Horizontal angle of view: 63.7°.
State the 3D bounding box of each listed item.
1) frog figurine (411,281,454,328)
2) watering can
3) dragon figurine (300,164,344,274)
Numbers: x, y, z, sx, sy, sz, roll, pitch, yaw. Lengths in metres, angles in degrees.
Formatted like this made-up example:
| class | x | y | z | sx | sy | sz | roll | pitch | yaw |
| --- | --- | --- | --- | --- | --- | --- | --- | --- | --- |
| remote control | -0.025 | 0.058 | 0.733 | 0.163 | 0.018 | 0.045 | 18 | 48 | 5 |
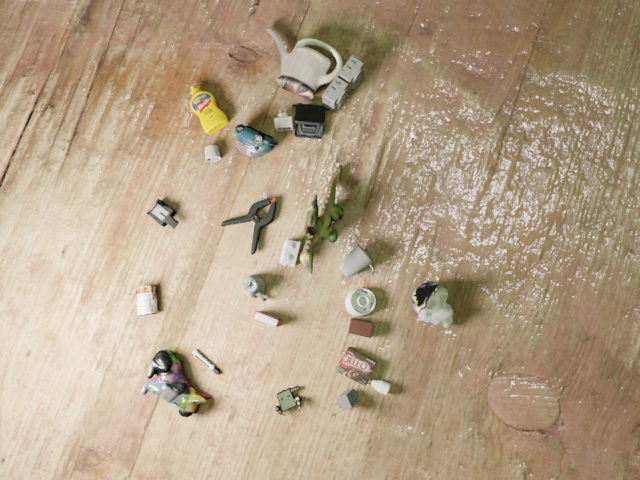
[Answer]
| class | x | y | z | sx | sy | sz | roll | pitch | yaw |
| --- | --- | --- | --- | --- | --- | --- | --- | --- | --- |
| frog figurine | 0.397 | 0.223 | 1.771 | 0.157 | 0.123 | 0.139 | 39 | 73 | -30 |
| watering can | -0.088 | -0.656 | 1.913 | 0.349 | 0.103 | 0.226 | 25 | 83 | 16 |
| dragon figurine | 0.005 | -0.088 | 1.750 | 0.122 | 0.241 | 0.413 | 12 | 84 | 8 |
